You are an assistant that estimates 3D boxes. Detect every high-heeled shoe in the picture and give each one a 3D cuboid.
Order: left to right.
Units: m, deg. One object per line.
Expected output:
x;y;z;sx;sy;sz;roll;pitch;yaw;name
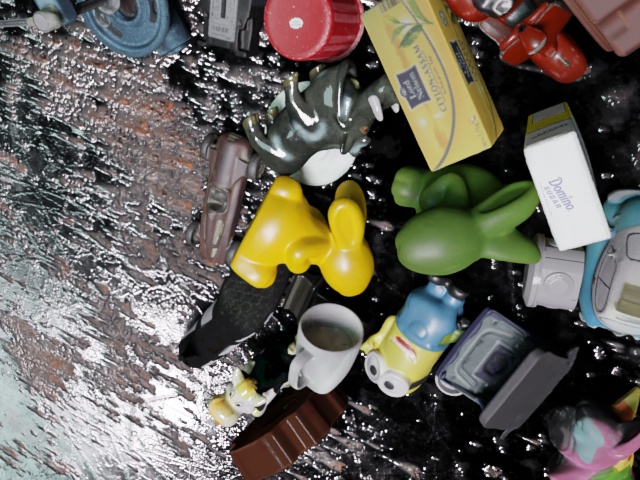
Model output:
-0.120;0.106;0.806;0.249;0.145;0.086;-40;85;4;high-heeled shoe

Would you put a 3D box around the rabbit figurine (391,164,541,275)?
0.144;-0.007;0.555;0.159;0.170;0.121;1;111;26;rabbit figurine

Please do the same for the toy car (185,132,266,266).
-0.136;-0.051;0.743;0.089;0.053;0.202;25;118;11;toy car

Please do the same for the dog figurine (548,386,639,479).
0.339;0.280;0.616;0.192;0.108;0.219;24;116;16;dog figurine

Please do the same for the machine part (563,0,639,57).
0.207;-0.244;0.412;0.087;0.201;0.201;-38;91;34;machine part

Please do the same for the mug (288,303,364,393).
0.002;0.152;0.685;0.081;0.109;0.107;27;134;22;mug

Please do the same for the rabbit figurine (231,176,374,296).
-0.001;-0.002;0.679;0.173;0.122;0.162;33;113;-6;rabbit figurine

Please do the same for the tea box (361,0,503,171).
0.119;-0.167;0.547;0.068;0.098;0.169;-21;102;31;tea box

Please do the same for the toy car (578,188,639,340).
0.314;0.035;0.532;0.109;0.103;0.161;17;114;20;toy car

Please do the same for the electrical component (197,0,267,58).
-0.099;-0.283;0.635;0.075;0.048;0.119;23;120;15;electrical component

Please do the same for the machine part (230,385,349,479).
-0.046;0.258;0.756;0.179;0.179;0.056;-37;89;32;machine part

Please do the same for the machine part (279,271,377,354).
0.012;0.099;0.739;0.139;0.039;0.084;34;115;11;machine part

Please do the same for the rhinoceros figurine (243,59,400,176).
0.003;-0.136;0.603;0.190;0.073;0.112;-26;96;31;rhinoceros figurine

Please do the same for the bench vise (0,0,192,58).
-0.244;-0.297;0.598;0.129;0.241;0.223;-5;124;23;bench vise

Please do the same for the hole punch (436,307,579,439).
0.212;0.150;0.620;0.142;0.115;0.092;-56;44;6;hole punch

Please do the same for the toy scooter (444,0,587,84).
0.169;-0.210;0.484;0.184;0.135;0.075;47;124;3;toy scooter

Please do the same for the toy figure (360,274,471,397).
0.126;0.120;0.668;0.180;0.089;0.082;-62;37;21;toy figure

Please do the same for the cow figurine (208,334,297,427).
-0.076;0.189;0.740;0.068;0.167;0.098;46;124;8;cow figurine
